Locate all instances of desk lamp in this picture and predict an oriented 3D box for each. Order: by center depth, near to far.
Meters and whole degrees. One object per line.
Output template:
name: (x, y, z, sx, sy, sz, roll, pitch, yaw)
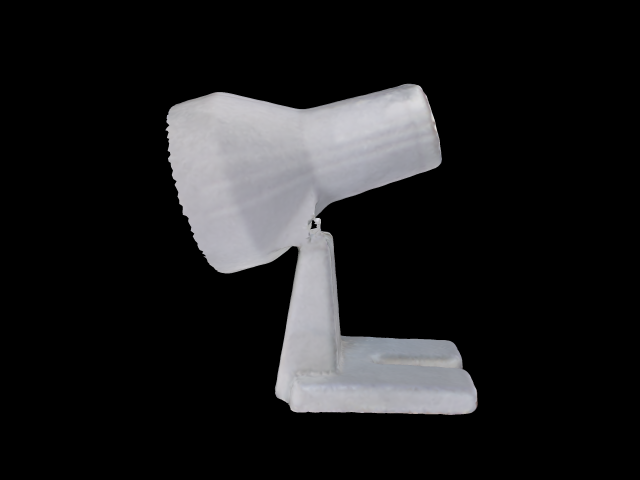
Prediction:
desk lamp: (0.004, 0.001, 0.400, 0.203, 0.213, 0.118, 0, 11, 2)
